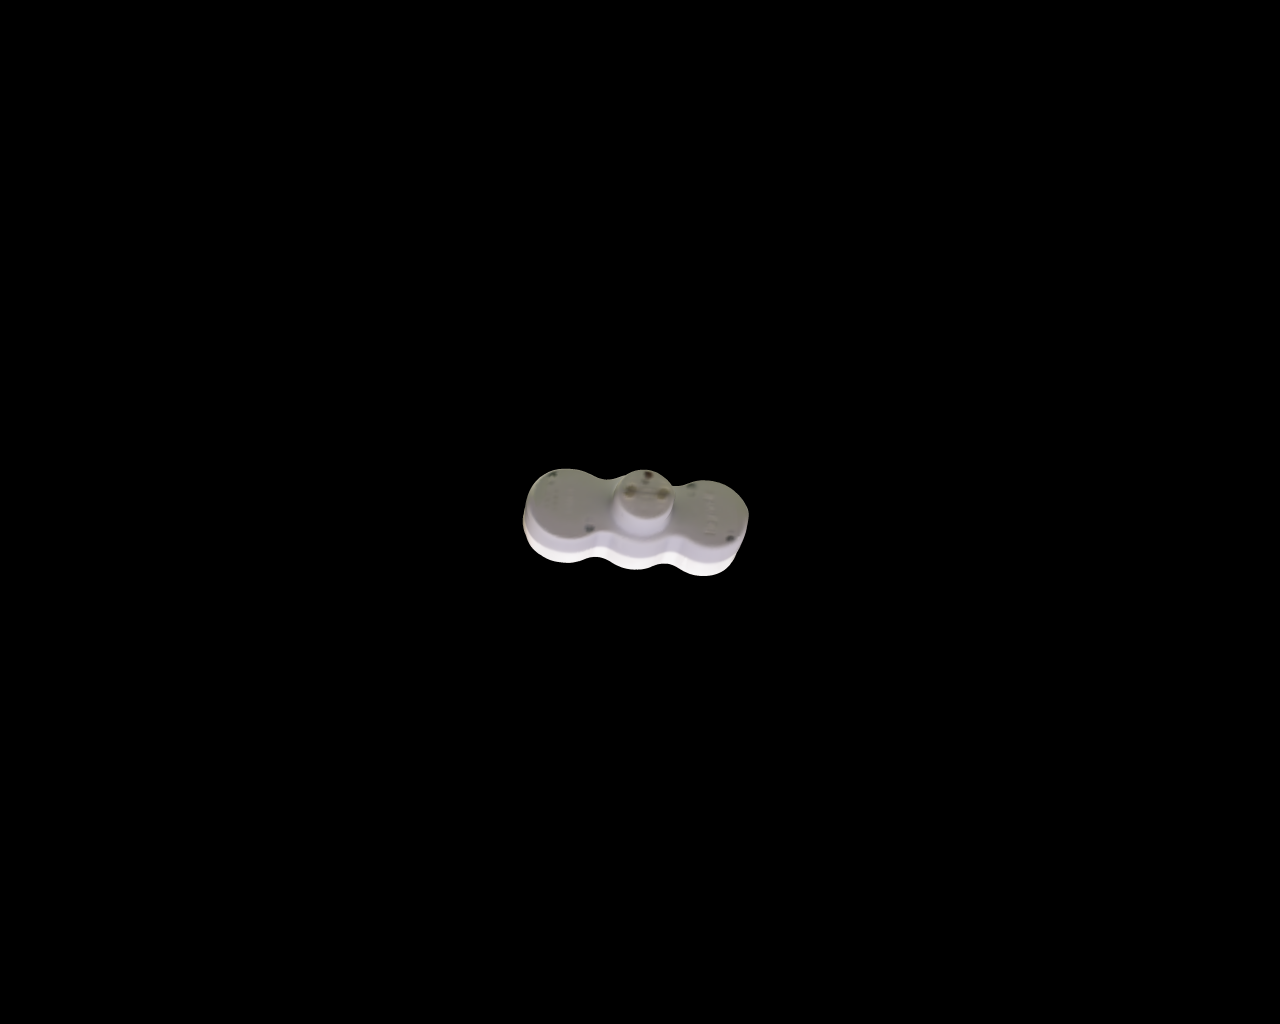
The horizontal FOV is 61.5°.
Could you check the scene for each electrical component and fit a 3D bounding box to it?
[{"bbox_3d":[0.001,-0.003,0.650,0.138,0.052,0.073,6,-32,-9],"label":"electrical component"}]
